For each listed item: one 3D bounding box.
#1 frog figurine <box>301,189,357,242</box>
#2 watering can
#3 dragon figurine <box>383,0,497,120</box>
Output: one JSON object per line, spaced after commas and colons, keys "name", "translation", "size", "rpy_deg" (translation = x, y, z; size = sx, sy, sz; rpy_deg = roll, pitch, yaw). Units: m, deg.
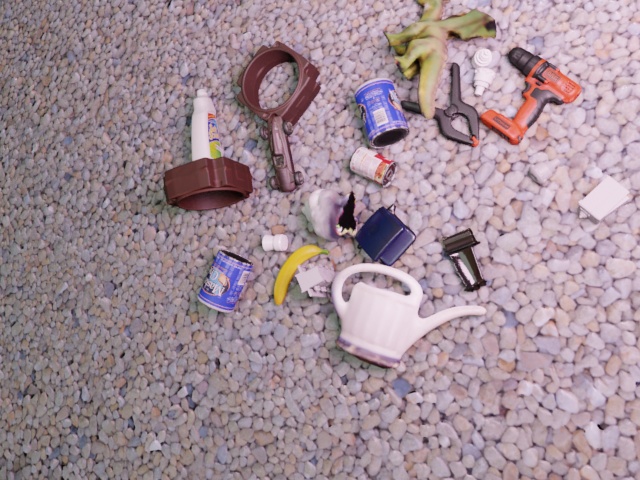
{"name": "frog figurine", "translation": [0.004, -0.063, 1.261], "size": [0.160, 0.134, 0.125], "rpy_deg": [11, 48, 37]}
{"name": "watering can", "translation": [0.177, 0.185, 1.166], "size": [0.349, 0.224, 0.103], "rpy_deg": [18, -1, 18]}
{"name": "dragon figurine", "translation": [0.290, -0.462, 1.201], "size": [0.241, 0.419, 0.120], "rpy_deg": [-24, -34, 14]}
